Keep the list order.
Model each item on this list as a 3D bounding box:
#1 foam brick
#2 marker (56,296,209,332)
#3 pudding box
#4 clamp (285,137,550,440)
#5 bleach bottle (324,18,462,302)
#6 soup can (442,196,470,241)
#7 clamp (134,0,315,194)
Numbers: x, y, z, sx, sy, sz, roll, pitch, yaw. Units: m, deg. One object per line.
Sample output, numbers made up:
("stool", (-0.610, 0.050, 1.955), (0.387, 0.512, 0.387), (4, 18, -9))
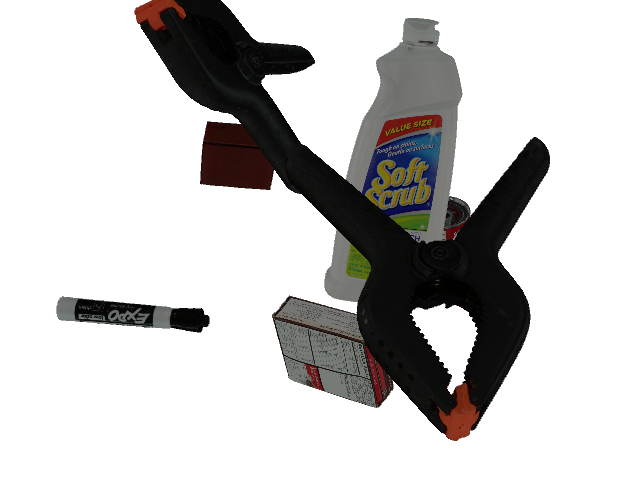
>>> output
("foam brick", (-0.087, -0.091, 1.139), (0.078, 0.051, 0.053), (5, 31, -3))
("marker", (-0.146, 0.058, 0.831), (0.121, 0.020, 0.020), (4, 1, 10))
("pudding box", (0.013, 0.110, 1.062), (0.114, 0.090, 0.039), (12, 41, 31))
("clamp", (0.056, 0.015, 0.610), (0.164, 0.210, 0.036), (3, -40, 2))
("bleach bottle", (0.066, -0.069, 0.941), (0.102, 0.251, 0.068), (7, 19, 3))
("soup can", (0.151, 0.005, 1.324), (0.068, 0.102, 0.068), (-3, 35, 2))
("clamp", (-0.052, -0.102, 0.708), (0.039, 0.120, 0.171), (-29, -29, 29))
